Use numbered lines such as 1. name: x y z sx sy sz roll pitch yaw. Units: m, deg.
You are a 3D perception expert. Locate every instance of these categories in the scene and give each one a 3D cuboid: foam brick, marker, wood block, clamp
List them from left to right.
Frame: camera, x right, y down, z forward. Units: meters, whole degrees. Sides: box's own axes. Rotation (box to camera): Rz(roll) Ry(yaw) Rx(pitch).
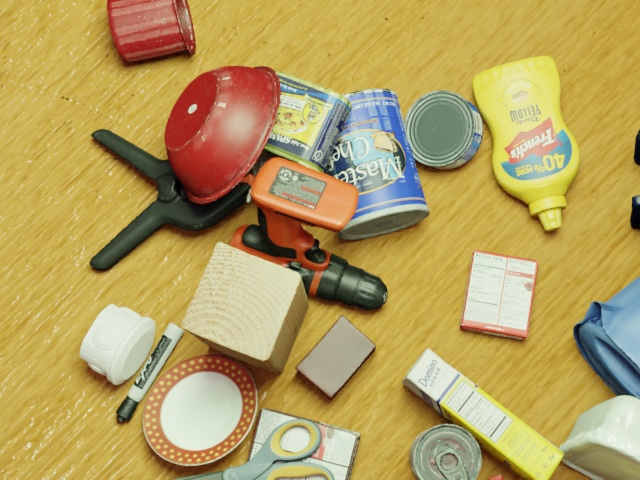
1. marker: -0.189 0.148 1.179 0.020 0.020 0.121 30 81 7
2. clamp: -0.169 -0.044 1.189 0.210 0.036 0.164 2 82 19
3. wood block: -0.070 0.076 1.093 0.090 0.206 0.091 21 80 6
4. foam brick: 0.018 0.129 1.160 0.053 0.051 0.078 42 82 8

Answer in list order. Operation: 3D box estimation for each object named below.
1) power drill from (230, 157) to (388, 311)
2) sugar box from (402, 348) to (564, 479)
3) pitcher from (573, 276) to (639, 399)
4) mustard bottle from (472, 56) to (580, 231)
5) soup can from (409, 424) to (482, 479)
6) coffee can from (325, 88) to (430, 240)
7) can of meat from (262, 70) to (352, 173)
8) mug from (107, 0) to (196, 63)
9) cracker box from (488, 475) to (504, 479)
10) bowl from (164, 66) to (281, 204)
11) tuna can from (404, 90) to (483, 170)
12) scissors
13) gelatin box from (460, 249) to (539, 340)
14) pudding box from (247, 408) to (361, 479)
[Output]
1. power drill: -0.007 0.001 1.119 0.184 0.188 0.057 19 60 5
2. sugar box: 0.168 0.187 1.121 0.176 0.093 0.048 35 82 9
3. pitcher: 0.402 0.076 1.126 0.242 0.149 0.145 -38 65 -9
4. mustard bottle: 0.237 -0.103 1.193 0.096 0.058 0.191 -14 79 7
5. soup can: 0.128 0.227 1.109 0.068 0.102 0.068 0 79 2
6. coffee can: 0.053 -0.082 1.173 0.103 0.103 0.140 -14 79 -1
7. can of meat: -0.026 -0.123 1.119 0.102 0.057 0.084 23 88 19
8. mug: -0.195 -0.259 1.232 0.081 0.093 0.117 -12 48 5
9. cracker box: 0.115 0.353 1.066 0.213 0.072 0.164 -16 73 -22
10. bowl: -0.112 -0.121 1.099 0.055 0.162 0.162 29 79 -33
11. tuna can: 0.138 -0.123 1.196 0.086 0.033 0.086 -3 83 28
12. scissors: -0.082 0.230 1.125 0.202 0.016 0.096 6 79 7
13. gelatin box: 0.197 0.060 1.177 0.073 0.030 0.089 10 79 5
14. pudding box: -0.021 0.237 1.146 0.113 0.039 0.090 14 82 7
